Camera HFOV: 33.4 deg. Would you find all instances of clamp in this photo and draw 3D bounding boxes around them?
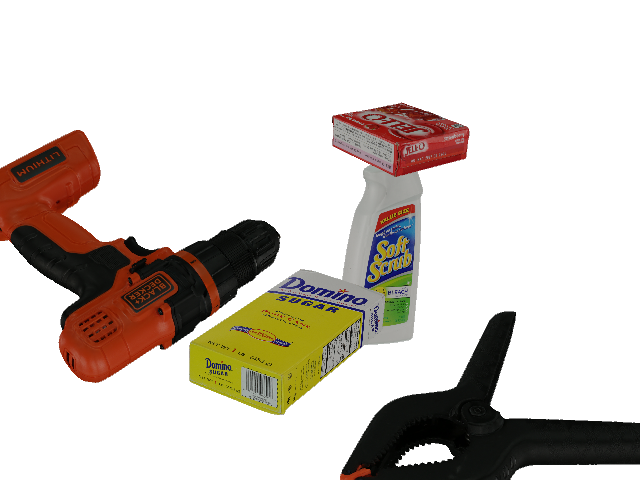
[{"bbox_3d":[0.097,0.115,0.680,0.209,0.036,0.165,-15,33,-21],"label":"clamp"}]

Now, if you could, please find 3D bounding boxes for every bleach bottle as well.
[{"bbox_3d":[0.074,0.001,1.326,0.102,0.251,0.068,-3,16,-19],"label":"bleach bottle"}]

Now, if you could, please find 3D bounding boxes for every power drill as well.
[{"bbox_3d":[-0.148,-0.002,0.788,0.184,0.057,0.188,-33,59,-31],"label":"power drill"}]

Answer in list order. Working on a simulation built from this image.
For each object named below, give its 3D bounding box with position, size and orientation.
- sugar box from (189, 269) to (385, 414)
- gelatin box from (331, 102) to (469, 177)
[{"bbox_3d":[-0.025,0.082,0.923,0.093,0.048,0.175,17,30,26],"label":"sugar box"},{"bbox_3d":[0.063,-0.083,0.857,0.073,0.030,0.089,-15,27,-31],"label":"gelatin box"}]
